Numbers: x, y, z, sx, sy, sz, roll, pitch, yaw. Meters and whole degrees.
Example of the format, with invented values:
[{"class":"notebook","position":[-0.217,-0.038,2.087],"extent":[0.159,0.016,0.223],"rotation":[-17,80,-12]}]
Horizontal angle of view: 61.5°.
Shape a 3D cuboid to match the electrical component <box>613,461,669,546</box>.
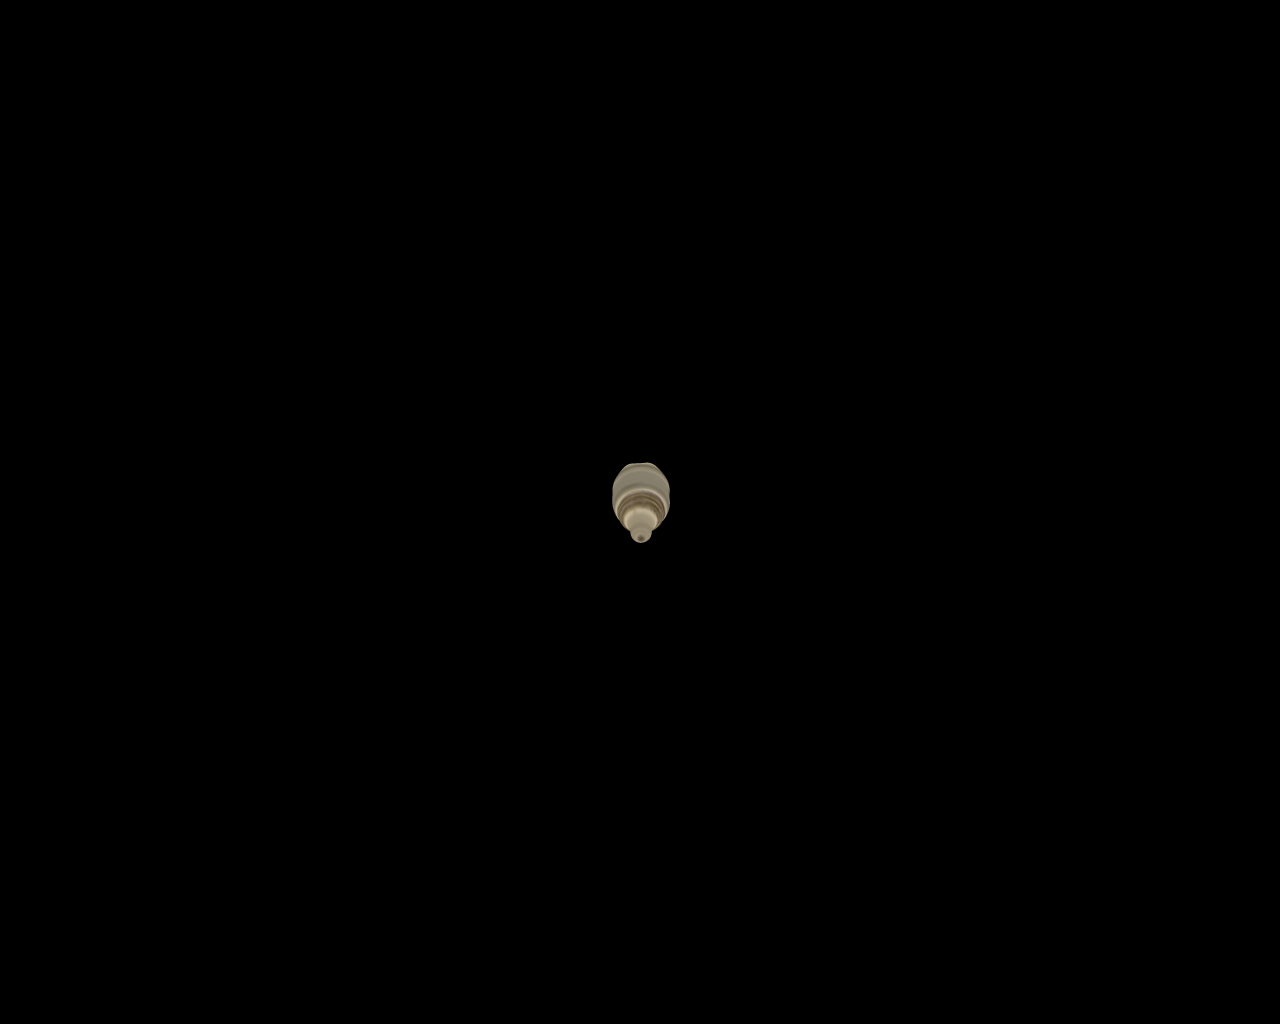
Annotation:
[{"class":"electrical component","position":[0.001,-0.003,0.650],"extent":[0.035,0.035,0.061],"rotation":[0,37,0]}]
